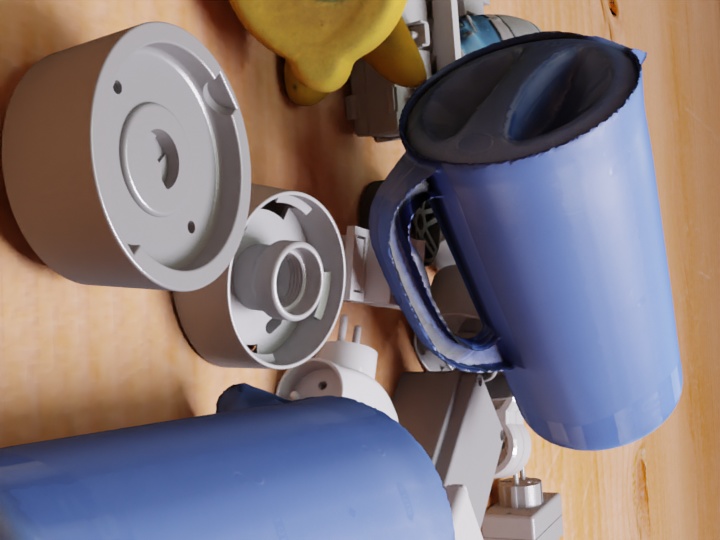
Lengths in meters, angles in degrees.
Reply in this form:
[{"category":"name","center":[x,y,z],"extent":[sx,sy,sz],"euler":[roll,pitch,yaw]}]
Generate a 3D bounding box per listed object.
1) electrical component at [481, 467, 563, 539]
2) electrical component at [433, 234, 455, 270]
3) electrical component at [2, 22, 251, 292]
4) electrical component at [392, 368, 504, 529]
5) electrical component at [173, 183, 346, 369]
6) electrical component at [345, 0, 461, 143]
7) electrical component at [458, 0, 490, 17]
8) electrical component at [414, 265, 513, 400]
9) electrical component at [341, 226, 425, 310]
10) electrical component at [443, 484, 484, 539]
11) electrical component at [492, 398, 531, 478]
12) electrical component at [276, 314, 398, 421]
[{"category":"electrical component","center":[0.137,0.198,0.912],"extent":[0.083,0.047,0.075],"euler":[-8,94,-64]},{"category":"electrical component","center":[0.083,-0.023,0.793],"extent":[0.077,0.079,0.043],"euler":[41,52,-55]},{"category":"electrical component","center":[-0.099,-0.043,0.445],"extent":[0.108,0.060,0.108],"euler":[15,74,-63]},{"category":"electrical component","center":[0.054,0.131,0.738],"extent":[0.078,0.057,0.113],"euler":[66,33,-36]},{"category":"electrical component","center":[-0.054,0.003,0.554],"extent":[0.099,0.064,0.099],"euler":[-9,101,-52]},{"category":"electrical component","center":[0.026,-0.149,0.708],"extent":[0.063,0.079,0.121],"euler":[-6,93,-42]},{"category":"electrical component","center":[0.066,-0.220,0.827],"extent":[0.081,0.042,0.063],"euler":[-12,94,-64]},{"category":"electrical component","center":[0.089,0.045,0.782],"extent":[0.064,0.099,0.099],"euler":[-60,139,-39]},{"category":"electrical component","center":[0.000,0.000,0.637],"extent":[0.081,0.064,0.042],"euler":[15,77,-63]},{"category":"electrical component","center":[0.028,0.156,0.562],"extent":[0.061,0.062,0.096],"euler":[-60,139,-48]},{"category":"electrical component","center":[0.113,0.098,0.871],"extent":[0.074,0.052,0.138],"euler":[19,70,-62]},{"category":"electrical component","center":[-0.010,0.067,0.632],"extent":[0.077,0.043,0.079],"euler":[42,50,-55]}]
